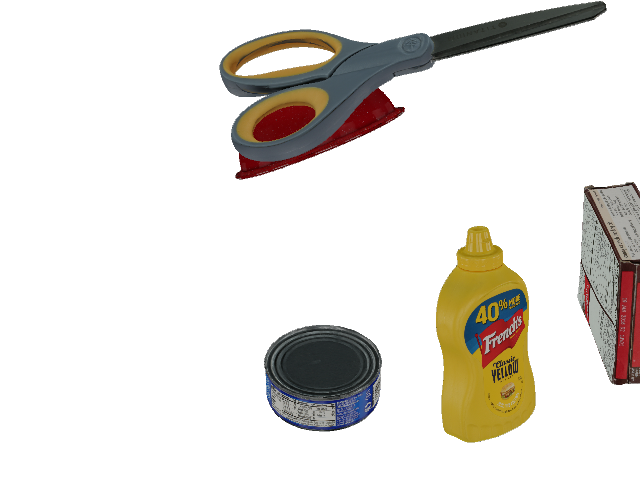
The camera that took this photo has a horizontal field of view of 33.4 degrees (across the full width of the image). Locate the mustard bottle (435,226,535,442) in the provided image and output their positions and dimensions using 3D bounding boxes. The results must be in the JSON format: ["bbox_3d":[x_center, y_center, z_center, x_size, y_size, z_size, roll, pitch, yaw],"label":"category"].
[{"bbox_3d":[0.149,0.080,0.968,0.096,0.191,0.058,-17,20,-31],"label":"mustard bottle"}]

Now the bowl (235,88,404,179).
[{"bbox_3d":[-0.010,-0.109,0.943,0.162,0.055,0.162,-22,9,4],"label":"bowl"}]

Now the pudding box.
[{"bbox_3d":[0.196,0.025,0.688,0.039,0.090,0.113,-3,27,1],"label":"pudding box"}]

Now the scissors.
[{"bbox_3d":[0.037,-0.080,0.539,0.202,0.096,0.016,1,-36,22],"label":"scissors"}]

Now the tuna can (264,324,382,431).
[{"bbox_3d":[0.002,0.101,0.785,0.086,0.034,0.086,-1,32,0],"label":"tuna can"}]
